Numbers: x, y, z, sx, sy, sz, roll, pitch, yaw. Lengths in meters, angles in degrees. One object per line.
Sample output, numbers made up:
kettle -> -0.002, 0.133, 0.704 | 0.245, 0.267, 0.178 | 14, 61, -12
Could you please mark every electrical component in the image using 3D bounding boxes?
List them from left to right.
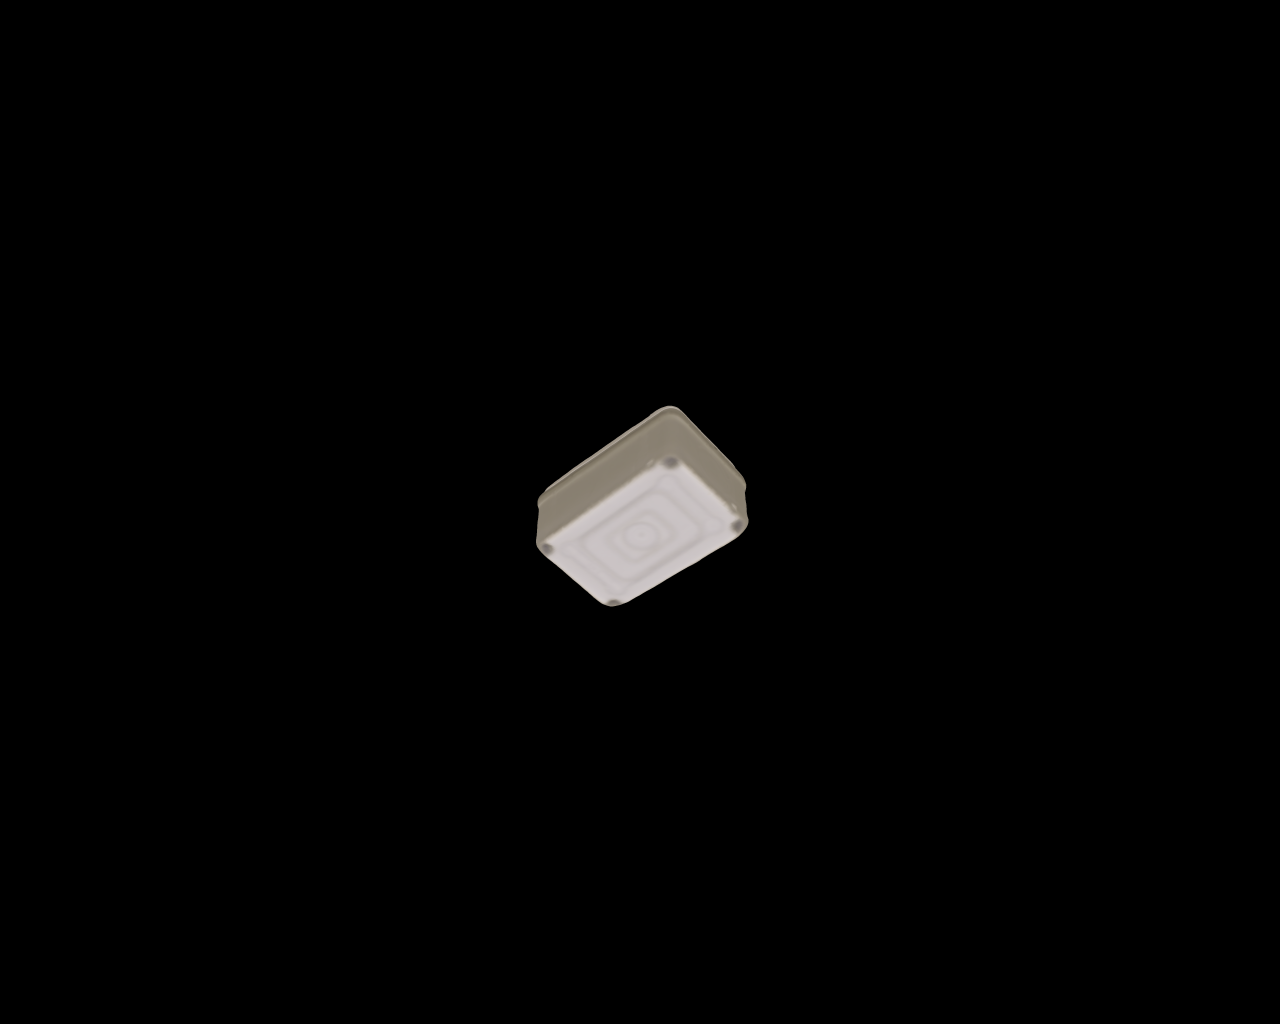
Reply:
electrical component -> 0.001, -0.003, 0.650 | 0.113, 0.057, 0.078 | -33, -58, 24
